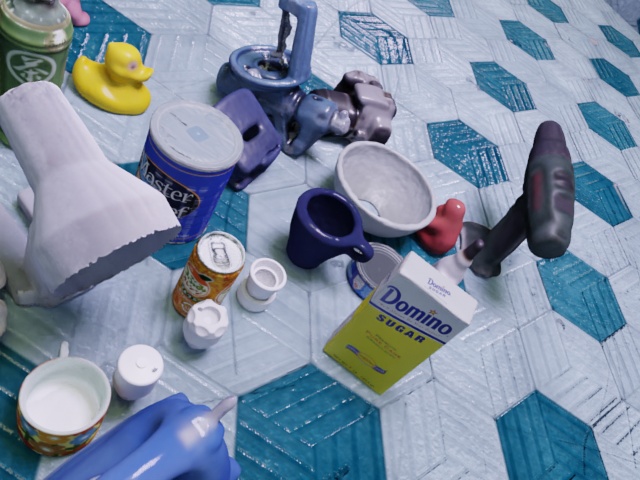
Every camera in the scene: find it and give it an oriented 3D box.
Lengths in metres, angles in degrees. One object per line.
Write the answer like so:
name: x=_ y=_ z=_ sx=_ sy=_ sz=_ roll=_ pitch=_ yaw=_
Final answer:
camera: x=0.045 y=-0.221 z=0.937 sx=0.137 sy=0.100 sz=0.143 roll=7 pitch=52 yaw=-26

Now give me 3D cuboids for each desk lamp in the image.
desk lamp: x=-0.237 y=-0.023 z=0.525 sx=0.203 sy=0.213 sz=0.118 roll=48 pitch=46 yaw=12

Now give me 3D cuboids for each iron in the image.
iron: x=-0.168 y=0.209 z=0.430 sx=0.118 sy=0.141 sz=0.259 roll=47 pitch=46 yaw=11

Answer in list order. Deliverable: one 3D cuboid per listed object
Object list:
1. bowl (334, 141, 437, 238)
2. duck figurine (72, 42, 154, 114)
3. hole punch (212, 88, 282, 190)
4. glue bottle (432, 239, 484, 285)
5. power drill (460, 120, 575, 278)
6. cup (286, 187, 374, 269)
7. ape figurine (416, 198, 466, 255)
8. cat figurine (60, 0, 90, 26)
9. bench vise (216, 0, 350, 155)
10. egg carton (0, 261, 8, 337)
bowl: x=0.085 y=-0.063 z=0.851 sx=0.168 sy=0.074 sz=0.167 roll=17 pitch=48 yaw=-19
duck figurine: x=-0.271 y=-0.225 z=0.760 sx=0.105 sy=0.086 sz=0.077 roll=20 pitch=47 yaw=-16
hole punch: x=-0.105 y=-0.141 z=0.788 sx=0.101 sy=0.091 sz=0.109 roll=37 pitch=45 yaw=1
glue bottle: x=0.152 y=0.053 z=0.727 sx=0.037 sy=0.173 sz=0.078 roll=38 pitch=45 yaw=2
power drill: x=0.304 y=-0.047 z=0.874 sx=0.076 sy=0.208 sz=0.229 roll=21 pitch=47 yaw=-15
cup: x=0.007 y=0.003 z=0.736 sx=0.118 sy=0.095 sz=0.092 roll=39 pitch=45 yaw=3
ape figurine: x=0.190 y=-0.028 z=0.873 sx=0.078 sy=0.092 sz=0.076 roll=11 pitch=50 yaw=-23
cat figurine: x=-0.357 y=-0.358 z=0.795 sx=0.067 sy=0.117 sz=0.128 roll=35 pitch=45 yaw=-1
bench vise: x=-0.032 y=-0.249 z=0.829 sx=0.208 sy=0.219 sz=0.121 roll=25 pitch=46 yaw=-11
egg carton: x=-0.356 y=0.051 z=0.496 sx=0.151 sy=0.069 sz=0.107 roll=-1 pitch=56 yaw=-32
